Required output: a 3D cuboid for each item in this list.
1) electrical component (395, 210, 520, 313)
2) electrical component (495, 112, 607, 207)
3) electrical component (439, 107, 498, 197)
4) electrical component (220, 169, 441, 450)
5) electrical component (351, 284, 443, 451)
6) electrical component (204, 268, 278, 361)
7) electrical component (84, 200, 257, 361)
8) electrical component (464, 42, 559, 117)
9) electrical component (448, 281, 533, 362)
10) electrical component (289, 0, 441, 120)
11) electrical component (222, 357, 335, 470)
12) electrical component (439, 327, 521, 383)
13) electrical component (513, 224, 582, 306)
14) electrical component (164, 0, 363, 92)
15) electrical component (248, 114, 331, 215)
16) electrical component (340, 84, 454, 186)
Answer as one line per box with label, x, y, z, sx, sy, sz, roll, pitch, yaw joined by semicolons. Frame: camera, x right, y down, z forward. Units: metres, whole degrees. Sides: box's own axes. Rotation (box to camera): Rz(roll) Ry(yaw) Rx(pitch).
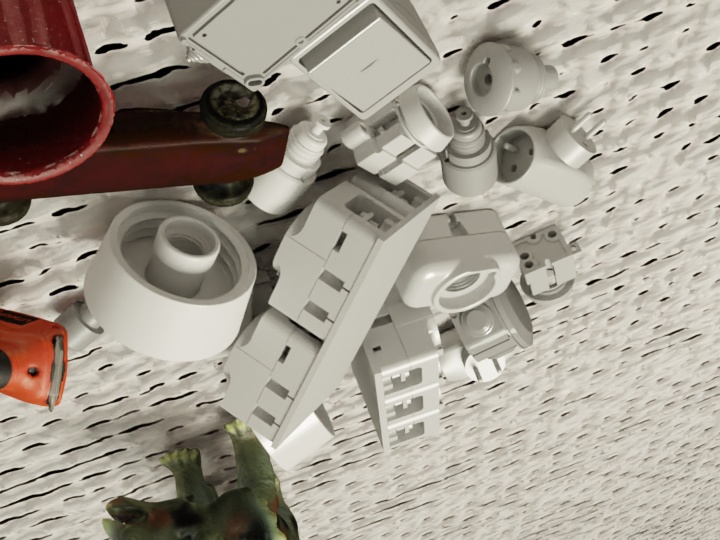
electrical component;0.074;-0.006;0.854;0.095;0.059;0.053;-7;145;-23
electrical component;0.147;-0.087;0.794;0.077;0.043;0.079;14;133;-44
electrical component;0.076;-0.085;0.756;0.040;0.040;0.078;-21;148;-3
electrical component;-0.026;0.021;0.763;0.186;0.060;0.105;-63;168;29
electrical component;0.031;0.078;0.922;0.062;0.089;0.150;-18;147;-7
electrical component;-0.086;0.020;0.806;0.076;0.047;0.083;-13;147;-15
electrical component;-0.120;0.000;0.704;0.108;0.108;0.060;1;135;-32
electrical component;0.103;-0.126;0.711;0.062;0.048;0.048;-8;146;-34
electrical component;0.111;0.037;0.922;0.051;0.080;0.080;-27;148;17
electrical component;0.001;-0.132;0.622;0.062;0.061;0.096;-35;146;18
electrical component;-0.061;0.104;0.893;0.060;0.108;0.108;-31;147;1
electrical component;0.110;0.076;0.981;0.077;0.079;0.044;-27;118;6
electrical component;0.160;-0.002;0.926;0.066;0.048;0.055;-23;140;1
electrical component;-0.059;-0.146;0.565;0.096;0.061;0.062;-36;146;20
electrical component;-0.045;-0.071;0.703;0.040;0.040;0.078;9;136;-40
electrical component;0.028;-0.091;0.715;0.055;0.048;0.066;-31;148;27
